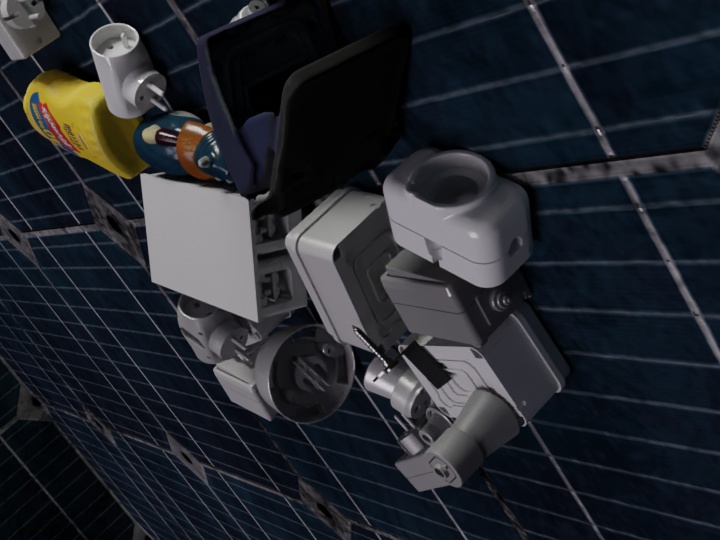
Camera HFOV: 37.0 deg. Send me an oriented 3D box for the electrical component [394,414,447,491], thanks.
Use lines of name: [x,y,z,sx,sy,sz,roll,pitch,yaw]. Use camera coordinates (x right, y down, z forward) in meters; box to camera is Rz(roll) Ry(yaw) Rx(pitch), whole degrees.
electrical component: [0.061,0.164,1.019,0.075,0.047,0.083,48,155,-1]

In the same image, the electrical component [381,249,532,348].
electrical component: [0.070,0.009,0.761,0.096,0.062,0.061,8,134,55]

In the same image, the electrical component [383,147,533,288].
electrical component: [0.064,-0.039,0.709,0.095,0.054,0.059,29,150,35]

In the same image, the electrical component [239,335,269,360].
electrical component: [-0.143,0.054,1.197,0.081,0.042,0.063,41,151,14]

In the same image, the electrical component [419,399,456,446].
electrical component: [0.077,0.123,0.916,0.043,0.062,0.043,37,153,22]

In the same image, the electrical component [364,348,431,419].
electrical component: [0.038,0.103,0.971,0.055,0.045,0.045,32,151,30]

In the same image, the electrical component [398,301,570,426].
electrical component: [0.093,0.068,0.814,0.078,0.057,0.113,55,154,-16]

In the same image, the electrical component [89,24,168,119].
electrical component: [-0.200,-0.168,0.960,0.079,0.043,0.077,36,153,23]

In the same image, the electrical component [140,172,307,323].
electrical component: [-0.122,-0.029,0.969,0.186,0.060,0.105,16,114,50]

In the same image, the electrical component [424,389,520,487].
electrical component: [0.078,0.123,0.769,0.044,0.065,0.044,37,153,22]

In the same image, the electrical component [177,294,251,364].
electrical component: [-0.137,0.062,1.055,0.079,0.043,0.077,33,152,28]

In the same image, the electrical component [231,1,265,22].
electrical component: [-0.079,-0.165,0.772,0.040,0.040,0.078,44,155,8]

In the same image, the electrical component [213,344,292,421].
electrical component: [-0.112,0.121,1.220,0.096,0.062,0.061,17,141,48]

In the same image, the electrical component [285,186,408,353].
electrical component: [0.000,0.000,0.842,0.057,0.078,0.113,17,141,44]

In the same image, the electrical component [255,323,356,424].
electrical component: [-0.053,0.099,1.053,0.099,0.099,0.064,56,160,-16]

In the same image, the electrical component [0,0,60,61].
electrical component: [-0.331,-0.252,1.044,0.076,0.047,0.083,10,136,53]

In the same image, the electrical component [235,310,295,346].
electrical component: [-0.119,0.031,1.105,0.078,0.057,0.113,51,155,-7]
